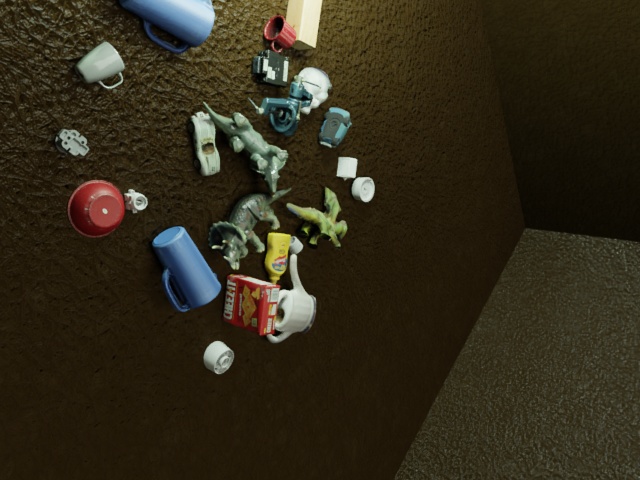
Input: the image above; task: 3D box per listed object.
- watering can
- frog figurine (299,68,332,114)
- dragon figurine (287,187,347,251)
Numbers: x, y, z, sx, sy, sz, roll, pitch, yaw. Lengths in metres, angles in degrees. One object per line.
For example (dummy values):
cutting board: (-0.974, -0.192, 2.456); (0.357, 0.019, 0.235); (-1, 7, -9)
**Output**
watering can: (-0.097, 0.236, 1.988); (0.223, 0.105, 0.348); (20, 90, -49)
frog figurine: (-0.039, -0.561, 1.934); (0.137, 0.122, 0.161); (38, 75, -10)
dragon figurine: (0.006, -0.105, 2.094); (0.403, 0.122, 0.248); (51, 42, -43)
